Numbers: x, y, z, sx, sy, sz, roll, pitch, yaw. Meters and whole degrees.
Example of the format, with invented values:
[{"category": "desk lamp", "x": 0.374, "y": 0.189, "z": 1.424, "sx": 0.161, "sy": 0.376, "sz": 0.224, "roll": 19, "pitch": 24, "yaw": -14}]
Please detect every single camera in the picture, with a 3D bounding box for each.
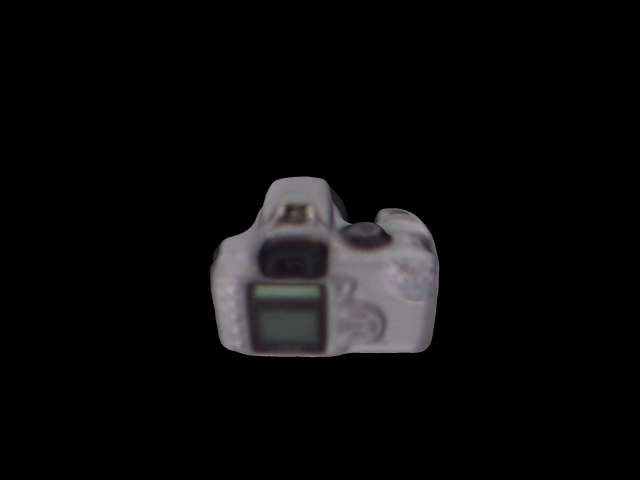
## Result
[{"category": "camera", "x": 0.004, "y": 0.001, "z": 0.400, "sx": 0.143, "sy": 0.101, "sz": 0.136, "roll": 0, "pitch": 32, "yaw": 0}]
